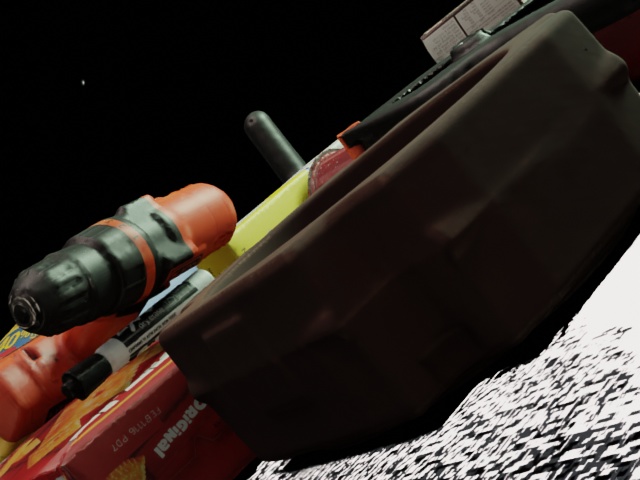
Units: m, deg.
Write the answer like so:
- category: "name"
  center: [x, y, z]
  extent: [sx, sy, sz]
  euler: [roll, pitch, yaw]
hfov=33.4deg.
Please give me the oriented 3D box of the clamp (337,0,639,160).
- category: "clamp"
  center: [0.102, -0.107, 0.636]
  extent: [0.210, 0.036, 0.164]
  euler: [-34, 9, 11]

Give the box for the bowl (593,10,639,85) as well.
- category: "bowl"
  center: [0.209, -0.144, 0.715]
  extent: [0.162, 0.055, 0.162]
  euler: [-39, 5, 4]

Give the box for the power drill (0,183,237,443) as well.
- category: "power drill"
  center: [-0.149, 0.051, 0.667]
  extent: [0.188, 0.057, 0.184]
  euler: [-45, -8, 35]

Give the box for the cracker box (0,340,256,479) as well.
- category: "cracker box"
  center: [-0.099, 0.109, 0.610]
  extent: [0.164, 0.072, 0.214]
  euler: [-42, 6, -33]

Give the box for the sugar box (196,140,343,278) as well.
- category: "sugar box"
  center: [-0.005, 0.001, 0.784]
  extent: [0.048, 0.093, 0.176]
  euler: [-33, 8, 45]

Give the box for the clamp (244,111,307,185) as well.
- category: "clamp"
  center: [-0.009, -0.039, 0.902]
  extent: [0.039, 0.120, 0.171]
  euler: [-47, 36, 18]

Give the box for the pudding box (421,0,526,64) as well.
- category: "pudding box"
  center: [0.147, -0.143, 0.839]
  extent: [0.090, 0.113, 0.039]
  euler: [-35, 4, 35]

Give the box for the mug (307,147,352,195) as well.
- category: "mug"
  center: [0.054, -0.049, 0.771]
  extent: [0.082, 0.093, 0.117]
  euler: [-29, 36, 41]

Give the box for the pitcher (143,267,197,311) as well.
- category: "pitcher"
  center: [-0.174, 0.112, 0.935]
  extent: [0.149, 0.145, 0.242]
  euler: [-52, 0, 39]

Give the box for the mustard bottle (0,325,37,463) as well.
- category: "mustard bottle"
  center: [-0.217, 0.108, 0.787]
  extent: [0.096, 0.058, 0.191]
  euler: [-16, 31, 27]

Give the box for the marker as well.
- category: "marker"
  center: [-0.104, 0.055, 0.622]
  extent: [0.120, 0.020, 0.020]
  euler: [-40, 4, -42]
